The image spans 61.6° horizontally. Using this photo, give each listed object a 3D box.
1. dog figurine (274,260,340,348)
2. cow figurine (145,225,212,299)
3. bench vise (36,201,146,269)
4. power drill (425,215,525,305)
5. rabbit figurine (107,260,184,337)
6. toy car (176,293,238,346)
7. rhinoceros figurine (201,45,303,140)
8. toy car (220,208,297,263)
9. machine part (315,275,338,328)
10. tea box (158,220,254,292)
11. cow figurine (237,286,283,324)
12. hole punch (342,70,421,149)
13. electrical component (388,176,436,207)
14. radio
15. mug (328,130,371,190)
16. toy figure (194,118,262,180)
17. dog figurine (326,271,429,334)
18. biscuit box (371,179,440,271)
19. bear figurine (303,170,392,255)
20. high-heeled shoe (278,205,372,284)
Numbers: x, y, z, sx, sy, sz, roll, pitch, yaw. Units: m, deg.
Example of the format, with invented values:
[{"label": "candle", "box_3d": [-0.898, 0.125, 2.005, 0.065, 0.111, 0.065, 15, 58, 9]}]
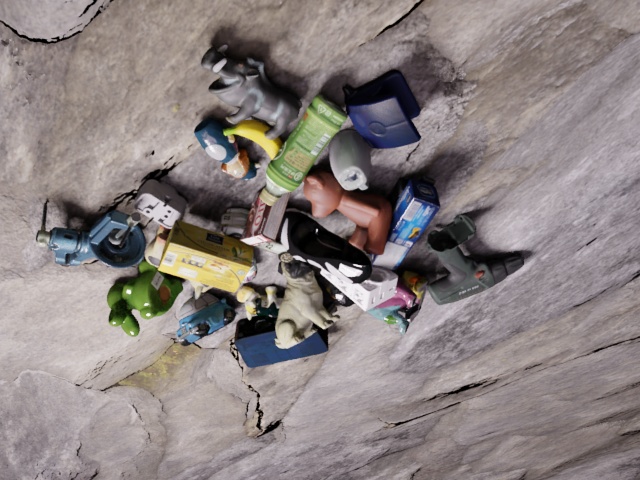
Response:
[{"label": "dog figurine", "box_3d": [-0.065, 0.134, 1.225, 0.172, 0.121, 0.190, -31, 84, 1]}, {"label": "cow figurine", "box_3d": [-0.294, 0.054, 1.204, 0.195, 0.086, 0.127, 26, 121, -26]}, {"label": "bench vise", "box_3d": [-0.448, -0.010, 1.102, 0.223, 0.129, 0.241, 26, 145, -32]}, {"label": "power drill", "box_3d": [0.336, 0.040, 1.207, 0.232, 0.086, 0.207, -29, 133, 6]}, {"label": "rabbit figurine", "box_3d": [-0.428, 0.144, 1.256, 0.170, 0.159, 0.121, -9, 144, 28]}, {"label": "toy car", "box_3d": [-0.288, 0.184, 1.305, 0.109, 0.161, 0.103, -34, 81, 33]}, {"label": "rhinoceros figurine", "box_3d": [-0.121, -0.255, 0.926, 0.190, 0.073, 0.112, 28, 128, -25]}, {"label": "toy car", "box_3d": [-0.117, -0.011, 1.152, 0.201, 0.073, 0.056, 21, 133, -20]}, {"label": "machine part", "box_3d": [-0.003, 0.146, 1.308, 0.084, 0.039, 0.138, -39, 125, -24]}, {"label": "tea box", "box_3d": [-0.232, 0.035, 1.099, 0.169, 0.068, 0.098, 20, 134, -21]}, {"label": "cow figurine", "box_3d": [-0.121, 0.166, 1.302, 0.167, 0.098, 0.068, 9, 138, -10]}, {"label": "hole punch", "box_3d": [0.114, -0.219, 0.957, 0.116, 0.092, 0.142, -22, 133, 23]}, {"label": "electrical component", "box_3d": [0.188, -0.093, 1.100, 0.075, 0.048, 0.119, 15, 130, -15]}, {"label": "radio", "box_3d": [-0.102, 0.251, 1.399, 0.230, 0.073, 0.130, -15, 130, 10]}, {"label": "mug", "box_3d": [0.061, -0.136, 1.018, 0.081, 0.107, 0.109, -18, 129, 16]}, {"label": "toy figure", "box_3d": [-0.175, -0.163, 1.025, 0.064, 0.058, 0.154, 11, 151, 47]}, {"label": "dog figurine", "box_3d": [0.127, 0.115, 1.259, 0.219, 0.191, 0.108, 22, 118, 19]}, {"label": "biscuit box", "box_3d": [0.168, -0.027, 1.087, 0.059, 0.063, 0.202, 16, 133, -13]}, {"label": "bear figurine", "box_3d": [0.043, -0.059, 1.069, 0.196, 0.120, 0.132, 16, 93, -22]}, {"label": "high-heeled shoe", "box_3d": [-0.002, -0.003, 1.076, 0.249, 0.086, 0.145, 44, 155, 0]}]
